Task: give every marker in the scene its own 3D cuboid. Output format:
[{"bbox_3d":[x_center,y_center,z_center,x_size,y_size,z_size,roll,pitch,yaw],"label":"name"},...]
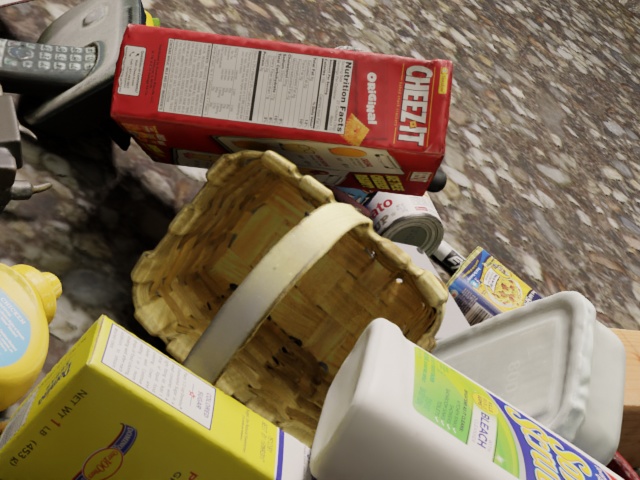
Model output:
[{"bbox_3d":[0.135,0.026,1.014,0.121,0.020,0.020,41,29,7],"label":"marker"}]

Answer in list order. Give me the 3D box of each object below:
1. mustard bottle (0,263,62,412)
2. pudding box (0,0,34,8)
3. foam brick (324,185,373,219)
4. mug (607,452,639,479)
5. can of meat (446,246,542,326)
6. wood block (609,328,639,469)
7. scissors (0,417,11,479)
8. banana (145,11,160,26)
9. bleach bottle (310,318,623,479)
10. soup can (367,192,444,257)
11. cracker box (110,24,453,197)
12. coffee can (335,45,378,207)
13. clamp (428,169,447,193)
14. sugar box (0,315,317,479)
[{"bbox_3d":[-0.199,0.054,0.555,0.096,0.058,0.191,37,28,10],"label":"mustard bottle"},{"bbox_3d":[-0.269,-0.205,0.833,0.090,0.039,0.113,10,25,18],"label":"pudding box"},{"bbox_3d":[-0.005,0.001,0.832,0.051,0.078,0.053,37,29,-5],"label":"foam brick"},{"bbox_3d":[0.182,0.194,0.758,0.117,0.082,0.093,15,36,-35],"label":"mug"},{"bbox_3d":[0.149,0.059,0.944,0.084,0.058,0.102,40,28,8],"label":"can of meat"},{"bbox_3d":[0.213,0.130,0.879,0.205,0.090,0.091,8,39,-42],"label":"wood block"},{"bbox_3d":[-0.177,0.145,0.492,0.096,0.016,0.201,41,29,6],"label":"scissors"},{"bbox_3d":[-0.141,-0.154,0.944,0.069,0.037,0.198,10,39,-38],"label":"banana"},{"bbox_3d":[0.120,0.139,0.557,0.251,0.068,0.102,29,23,-4],"label":"bleach bottle"},{"bbox_3d":[0.064,-0.032,0.968,0.068,0.069,0.102,15,37,-36],"label":"soup can"},{"bbox_3d":[-0.023,-0.087,0.744,0.213,0.072,0.164,7,-6,2],"label":"cracker box"},{"bbox_3d":[0.015,-0.077,0.902,0.102,0.140,0.103,28,30,-18],"label":"coffee can"},{"bbox_3d":[0.055,-0.081,1.059,0.120,0.039,0.171,38,30,18],"label":"clamp"},{"bbox_3d":[-0.068,0.123,0.545,0.176,0.093,0.048,37,26,-18],"label":"sugar box"}]
